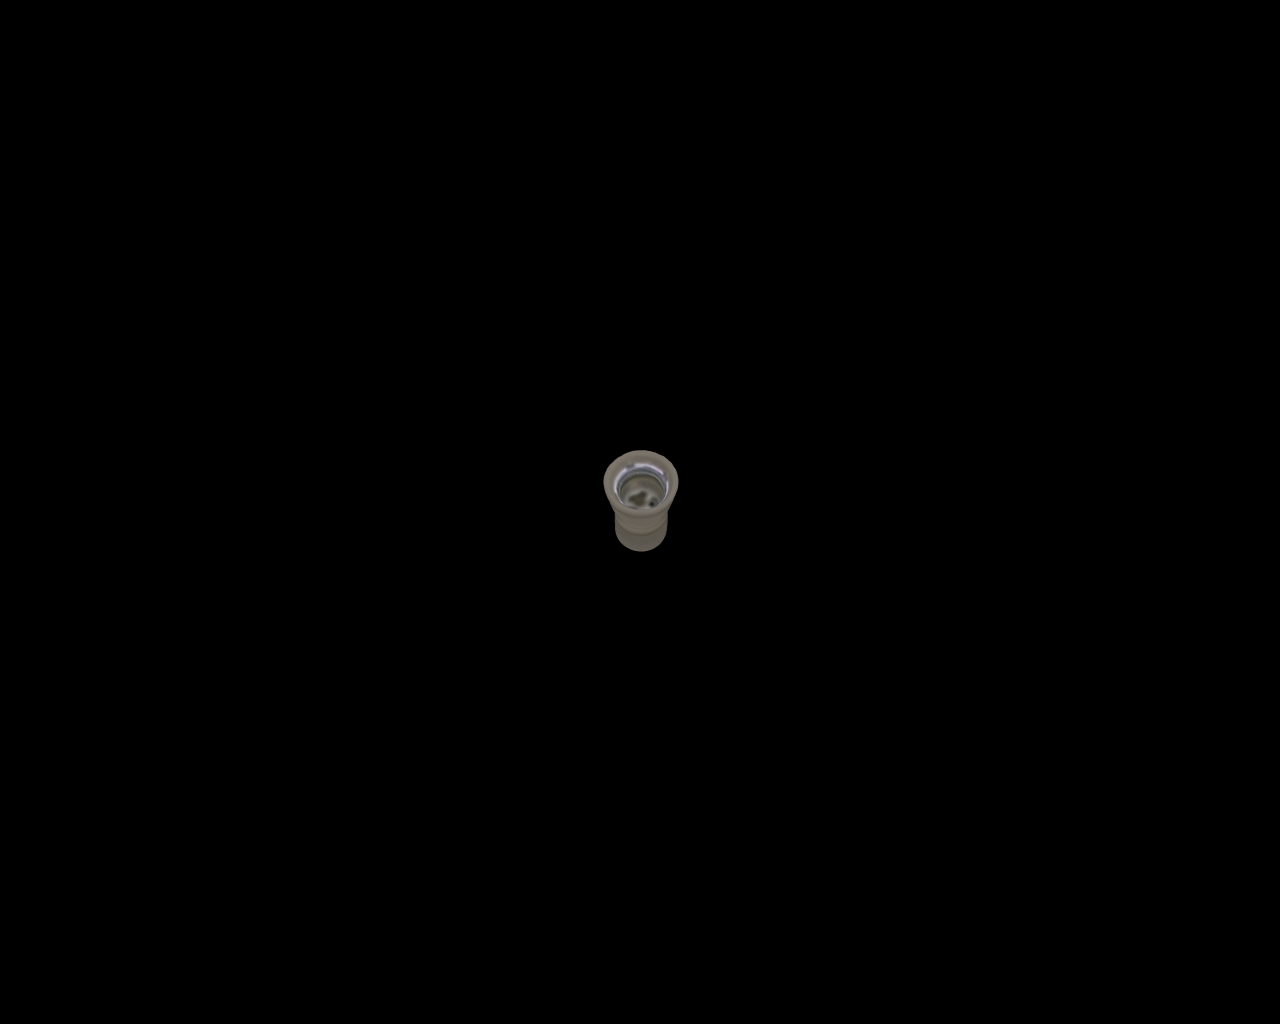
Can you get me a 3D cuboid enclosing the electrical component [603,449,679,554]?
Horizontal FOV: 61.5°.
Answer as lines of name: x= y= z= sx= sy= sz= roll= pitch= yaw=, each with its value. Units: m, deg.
electrical component: x=0.001 y=-0.003 z=0.650 sx=0.044 sy=0.044 sz=0.065 roll=0 pitch=-29 yaw=0
